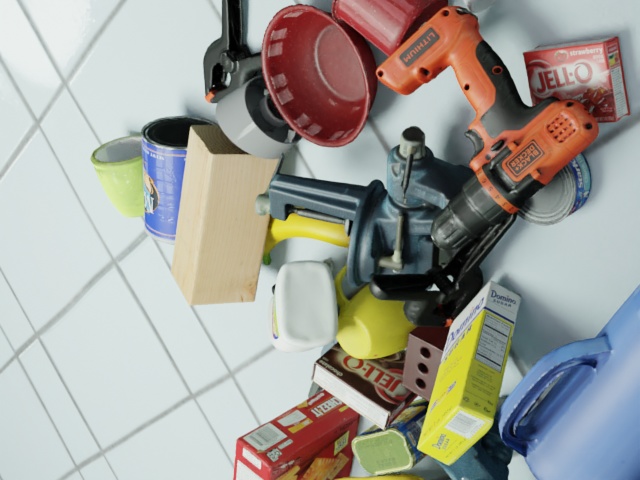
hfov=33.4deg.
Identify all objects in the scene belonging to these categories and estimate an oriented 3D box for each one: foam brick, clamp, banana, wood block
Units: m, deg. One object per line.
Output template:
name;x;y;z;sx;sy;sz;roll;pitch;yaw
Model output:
foam brick;0.132;0.136;1.213;0.053;0.051;0.078;28;128;34
clamp;-0.092;-0.215;1.279;0.120;0.039;0.172;52;145;20
clamp;0.120;0.048;1.108;0.036;0.164;0.210;58;166;24
banana;-0.022;-0.011;1.316;0.198;0.037;0.069;-9;128;51
wood block;-0.120;-0.031;1.327;0.090;0.090;0.206;-129;43;-52

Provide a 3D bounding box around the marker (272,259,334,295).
marker;-0.025;0.050;1.359;0.121;0.020;0.020;-28;89;50

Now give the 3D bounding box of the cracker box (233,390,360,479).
cracker box;-0.034;0.321;1.398;0.072;0.163;0.214;32;130;35

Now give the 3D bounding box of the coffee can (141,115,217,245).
coffee can;-0.180;-0.078;1.393;0.103;0.102;0.140;27;127;35

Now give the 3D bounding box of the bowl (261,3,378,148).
bowl;0.010;-0.185;1.167;0.162;0.055;0.162;27;133;34

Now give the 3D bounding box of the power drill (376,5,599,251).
power drill;0.136;-0.107;0.991;0.185;0.057;0.188;-41;74;19

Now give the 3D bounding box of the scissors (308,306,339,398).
scissors;0.002;0.128;1.370;0.096;0.016;0.202;51;137;11

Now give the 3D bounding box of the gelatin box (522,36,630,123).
gelatin box;0.233;-0.144;0.977;0.089;0.030;0.073;2;111;46

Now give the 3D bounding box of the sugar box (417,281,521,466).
sugar box;0.154;0.134;1.096;0.048;0.176;0.093;27;135;-7

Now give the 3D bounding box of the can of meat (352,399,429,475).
can of meat;0.099;0.235;1.274;0.102;0.083;0.057;-27;90;50

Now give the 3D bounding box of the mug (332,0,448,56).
mug;0.073;-0.228;1.070;0.081;0.093;0.117;42;166;17

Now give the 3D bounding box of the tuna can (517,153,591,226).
tuna can;0.218;-0.059;1.034;0.086;0.033;0.086;24;125;37

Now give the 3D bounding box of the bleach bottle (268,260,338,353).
bleach bottle;-0.030;0.098;1.293;0.251;0.068;0.102;118;150;-74

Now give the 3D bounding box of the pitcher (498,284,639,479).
pitcher;0.285;0.135;0.985;0.145;0.148;0.243;43;132;22

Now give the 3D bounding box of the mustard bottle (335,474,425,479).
mustard bottle;0.089;0.318;1.299;0.096;0.058;0.192;26;158;-16

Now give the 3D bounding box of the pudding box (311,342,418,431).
pudding box;0.060;0.161;1.263;0.114;0.089;0.039;30;132;23
